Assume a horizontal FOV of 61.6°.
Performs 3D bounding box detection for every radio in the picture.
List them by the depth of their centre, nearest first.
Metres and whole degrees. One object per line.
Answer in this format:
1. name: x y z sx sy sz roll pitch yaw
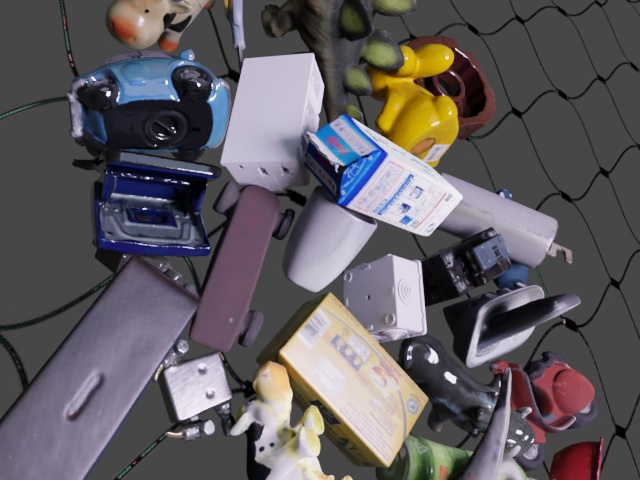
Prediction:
1. radio: -0.196 0.131 0.424 0.073 0.131 0.229 39 57 -12

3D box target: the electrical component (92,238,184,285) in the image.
1. electrical component: -0.179 0.020 0.522 0.063 0.094 0.021 15 99 -56

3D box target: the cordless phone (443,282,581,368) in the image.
1. cordless phone: 0.264 0.091 0.685 0.146 0.184 0.089 -11 73 -33

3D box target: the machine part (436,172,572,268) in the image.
1. machine part: 0.229 -0.028 0.739 0.243 0.079 0.079 23 58 7

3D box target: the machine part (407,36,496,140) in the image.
1. machine part: 0.194 -0.239 0.852 0.179 0.056 0.179 11 65 -26

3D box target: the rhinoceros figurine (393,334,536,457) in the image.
1. rhinoceros figurine: 0.168 0.180 0.637 0.190 0.112 0.073 41 53 -1

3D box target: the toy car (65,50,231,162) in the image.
1. toy car: -0.183 -0.149 0.572 0.162 0.109 0.103 -7 52 -21

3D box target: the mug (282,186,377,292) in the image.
1. mug: -0.001 -0.002 0.620 0.080 0.110 0.107 28 102 -26

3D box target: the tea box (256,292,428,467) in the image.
1. tea box: 0.026 0.153 0.588 0.169 0.068 0.098 50 55 -6

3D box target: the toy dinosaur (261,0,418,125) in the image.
1. toy dinosaur: 0.020 -0.284 0.673 0.105 0.199 0.470 -22 119 -33

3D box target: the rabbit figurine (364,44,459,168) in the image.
1. rabbit figurine: 0.110 -0.197 0.743 0.122 0.162 0.173 -12 59 -21

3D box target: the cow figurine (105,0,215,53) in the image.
1. cow figurine: -0.169 -0.281 0.606 0.085 0.127 0.195 34 55 -12

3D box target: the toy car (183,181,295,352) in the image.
1. toy car: -0.090 0.025 0.578 0.089 0.053 0.202 24 56 -16

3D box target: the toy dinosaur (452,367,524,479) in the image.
1. toy dinosaur: 0.147 0.343 0.514 0.192 0.131 0.404 -12 87 -25

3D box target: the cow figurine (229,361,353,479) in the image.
1. cow figurine: -0.040 0.207 0.524 0.167 0.098 0.068 63 13 6

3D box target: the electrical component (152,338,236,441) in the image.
1. electrical component: -0.122 0.145 0.516 0.078 0.045 0.102 -7 75 -31

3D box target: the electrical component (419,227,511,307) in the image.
1. electrical component: 0.173 0.036 0.683 0.115 0.134 0.058 -25 86 -37

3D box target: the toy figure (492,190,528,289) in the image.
1. toy figure: 0.274 -0.005 0.806 0.058 0.064 0.154 -4 63 8

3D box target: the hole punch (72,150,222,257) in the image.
1. hole punch: -0.165 -0.035 0.527 0.142 0.116 0.092 2 95 -27

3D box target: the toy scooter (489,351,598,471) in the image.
1. toy scooter: 0.292 0.206 0.724 0.184 0.075 0.135 -23 85 -31
